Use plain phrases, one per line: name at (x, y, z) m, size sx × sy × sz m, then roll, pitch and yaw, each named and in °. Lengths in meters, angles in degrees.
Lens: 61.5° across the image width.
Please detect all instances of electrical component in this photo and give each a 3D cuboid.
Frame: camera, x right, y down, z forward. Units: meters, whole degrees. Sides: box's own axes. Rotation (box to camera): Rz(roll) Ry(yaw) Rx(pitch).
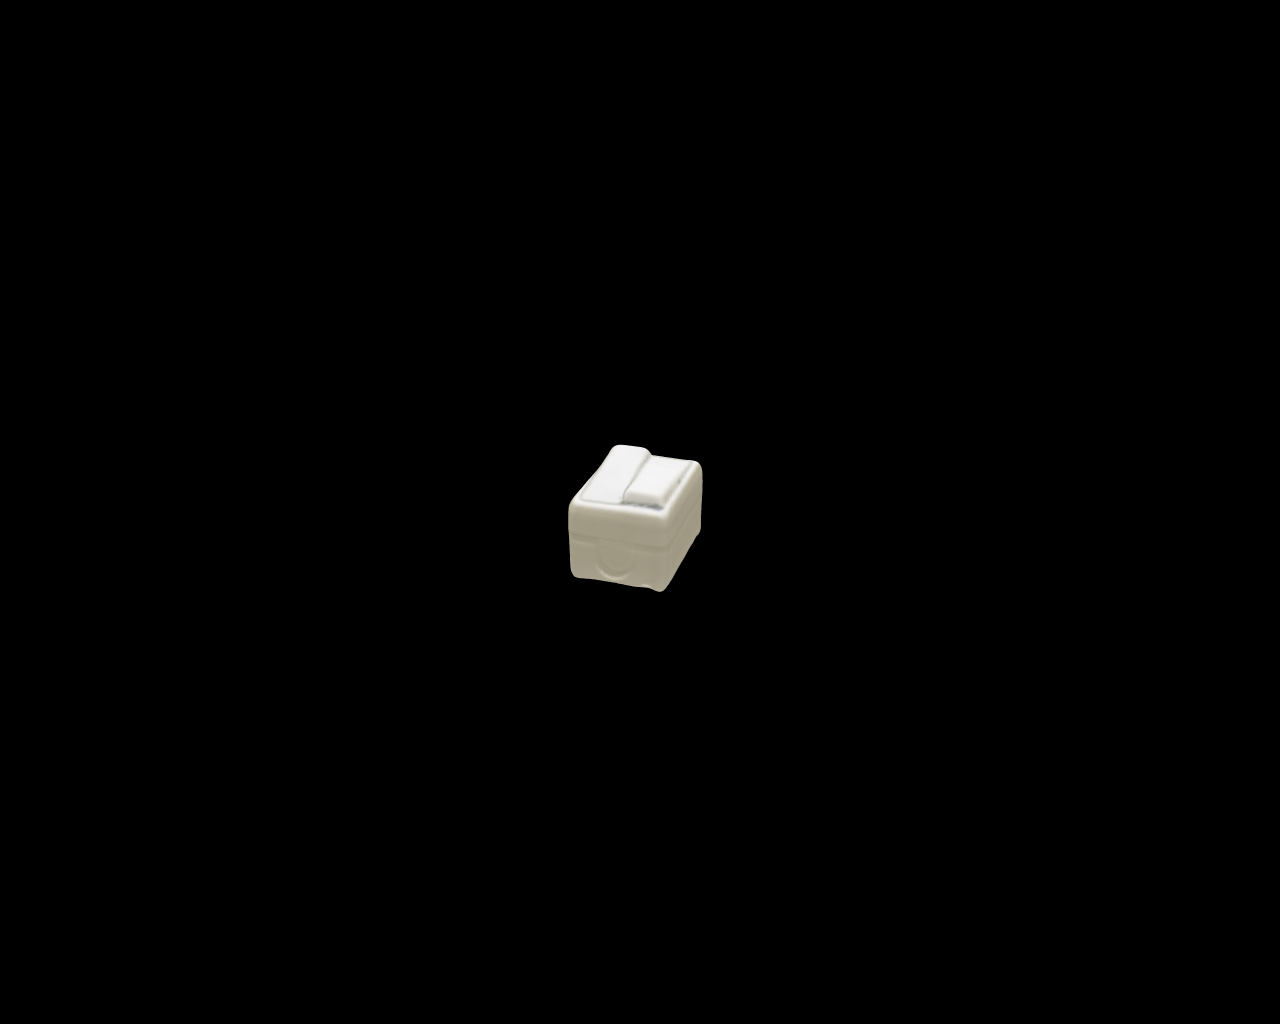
electrical component at (0.001, -0.003, 0.650) m, size 0.062 × 0.061 × 0.096 m, roll 9°, pitch 30°, yaw 17°
